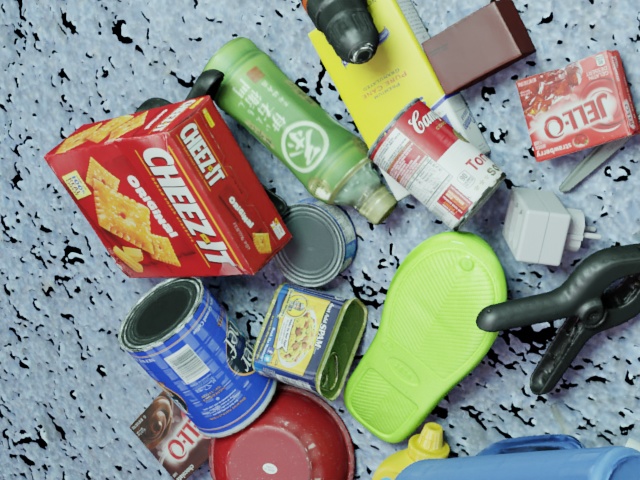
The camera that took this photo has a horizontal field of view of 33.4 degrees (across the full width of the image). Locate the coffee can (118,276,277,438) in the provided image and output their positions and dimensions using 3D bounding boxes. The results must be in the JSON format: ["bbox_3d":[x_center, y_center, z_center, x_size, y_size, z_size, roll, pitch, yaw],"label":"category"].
[{"bbox_3d":[-0.123,0.119,1.088,0.103,0.102,0.140,-16,126,31],"label":"coffee can"}]

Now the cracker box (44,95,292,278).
[{"bbox_3d":[-0.153,-0.043,1.046,0.214,0.072,0.164,-3,125,47],"label":"cracker box"}]

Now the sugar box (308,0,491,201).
[{"bbox_3d":[0.071,-0.134,0.971,0.093,0.048,0.176,-28,89,31],"label":"sugar box"}]

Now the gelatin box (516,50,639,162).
[{"bbox_3d":[0.216,-0.112,0.897,0.089,0.030,0.073,-15,90,39],"label":"gelatin box"}]

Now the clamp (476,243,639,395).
[{"bbox_3d":[0.228,0.066,0.926,0.171,0.039,0.120,-27,133,6],"label":"clamp"}]

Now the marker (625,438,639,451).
[{"bbox_3d":[0.329,0.212,0.951,0.121,0.020,0.020,26,115,20],"label":"marker"}]

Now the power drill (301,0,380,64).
[{"bbox_3d":[0.048,-0.263,0.901,0.188,0.057,0.184,-44,52,26],"label":"power drill"}]

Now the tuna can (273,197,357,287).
[{"bbox_3d":[-0.007,0.001,1.061,0.086,0.033,0.086,8,109,26],"label":"tuna can"}]

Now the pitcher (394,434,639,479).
[{"bbox_3d":[0.181,0.236,0.918,0.243,0.144,0.149,-24,63,50],"label":"pitcher"}]

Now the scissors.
[{"bbox_3d":[0.288,-0.098,0.882,0.096,0.016,0.202,35,119,15],"label":"scissors"}]

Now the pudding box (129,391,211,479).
[{"bbox_3d":[-0.148,0.207,1.196,0.090,0.039,0.114,48,121,8],"label":"pudding box"}]

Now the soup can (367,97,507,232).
[{"bbox_3d":[0.100,-0.064,0.914,0.102,0.068,0.069,42,120,8],"label":"soup can"}]

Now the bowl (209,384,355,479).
[{"bbox_3d":[-0.047,0.234,1.111,0.162,0.055,0.162,0,91,12],"label":"bowl"}]

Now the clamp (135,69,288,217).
[{"bbox_3d":[-0.125,-0.090,1.067,0.210,0.036,0.164,3,128,51],"label":"clamp"}]

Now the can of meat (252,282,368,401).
[{"bbox_3d":[-0.012,0.099,1.061,0.084,0.057,0.102,14,75,27],"label":"can of meat"}]

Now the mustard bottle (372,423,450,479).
[{"bbox_3d":[0.095,0.269,1.072,0.096,0.058,0.192,22,115,26],"label":"mustard bottle"}]

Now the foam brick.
[{"bbox_3d":[0.137,-0.167,0.922,0.078,0.051,0.053,-25,91,31],"label":"foam brick"}]
